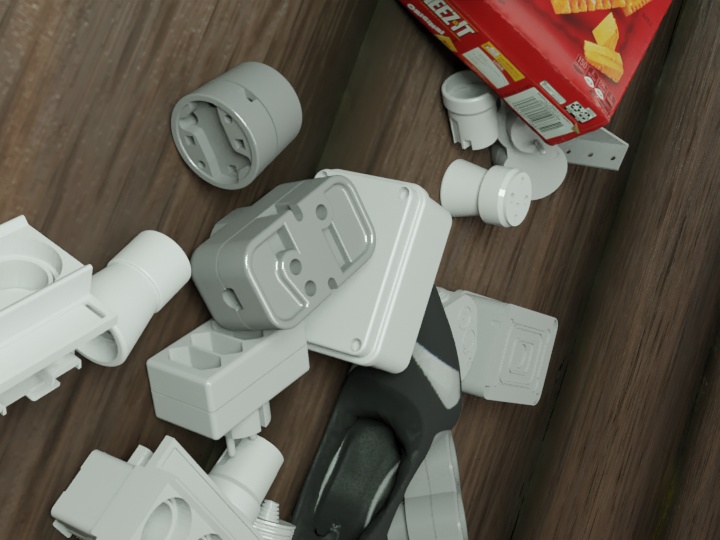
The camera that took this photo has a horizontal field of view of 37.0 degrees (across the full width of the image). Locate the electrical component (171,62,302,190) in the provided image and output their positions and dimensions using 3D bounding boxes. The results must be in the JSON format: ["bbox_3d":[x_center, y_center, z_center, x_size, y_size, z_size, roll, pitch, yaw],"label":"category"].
[{"bbox_3d":[-0.063,-0.078,0.567,0.047,0.055,0.055,-47,137,-42],"label":"electrical component"}]

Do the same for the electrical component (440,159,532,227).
[{"bbox_3d":[0.095,-0.057,0.805,0.045,0.055,0.045,-25,122,-50],"label":"electrical component"}]

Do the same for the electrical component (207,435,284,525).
[{"bbox_3d":[-0.071,0.125,0.640,0.046,0.040,0.040,-59,143,-33],"label":"electrical component"}]

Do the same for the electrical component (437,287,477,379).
[{"bbox_3d":[0.046,0.048,0.776,0.080,0.051,0.080,-25,121,-50],"label":"electrical component"}]

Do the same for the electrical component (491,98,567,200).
[{"bbox_3d":[0.126,-0.112,0.806,0.073,0.052,0.138,-104,-179,-56],"label":"electrical component"}]

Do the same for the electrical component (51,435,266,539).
[{"bbox_3d":[-0.105,0.149,0.576,0.078,0.063,0.121,-58,142,-26],"label":"electrical component"}]

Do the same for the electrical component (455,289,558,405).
[{"bbox_3d":[0.105,0.063,0.862,0.113,0.057,0.078,16,87,-57],"label":"electrical component"}]

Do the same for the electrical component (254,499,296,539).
[{"bbox_3d":[-0.067,0.181,0.662,0.043,0.043,0.081,30,76,-56],"label":"electrical component"}]

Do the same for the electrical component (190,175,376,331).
[{"bbox_3d":[-0.045,-0.009,0.600,0.095,0.059,0.053,-43,116,-39],"label":"electrical component"}]

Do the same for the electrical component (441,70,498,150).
[{"bbox_3d":[0.082,-0.116,0.781,0.040,0.040,0.046,-51,144,-33],"label":"electrical component"}]

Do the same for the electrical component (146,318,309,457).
[{"bbox_3d":[-0.071,0.070,0.613,0.083,0.047,0.075,-35,129,-45],"label":"electrical component"}]

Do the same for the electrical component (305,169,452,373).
[{"bbox_3d":[0.000,0.000,0.666,0.057,0.078,0.113,28,78,-59],"label":"electrical component"}]

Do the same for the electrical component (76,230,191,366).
[{"bbox_3d":[-0.115,0.011,0.534,0.065,0.044,0.044,-51,139,-40],"label":"electrical component"}]

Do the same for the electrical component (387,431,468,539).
[{"bbox_3d":[0.040,0.188,0.797,0.052,0.074,0.138,61,20,-65],"label":"electrical component"}]

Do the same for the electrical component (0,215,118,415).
[{"bbox_3d":[-0.172,0.035,0.435,0.121,0.079,0.063,-35,151,-45],"label":"electrical component"}]
